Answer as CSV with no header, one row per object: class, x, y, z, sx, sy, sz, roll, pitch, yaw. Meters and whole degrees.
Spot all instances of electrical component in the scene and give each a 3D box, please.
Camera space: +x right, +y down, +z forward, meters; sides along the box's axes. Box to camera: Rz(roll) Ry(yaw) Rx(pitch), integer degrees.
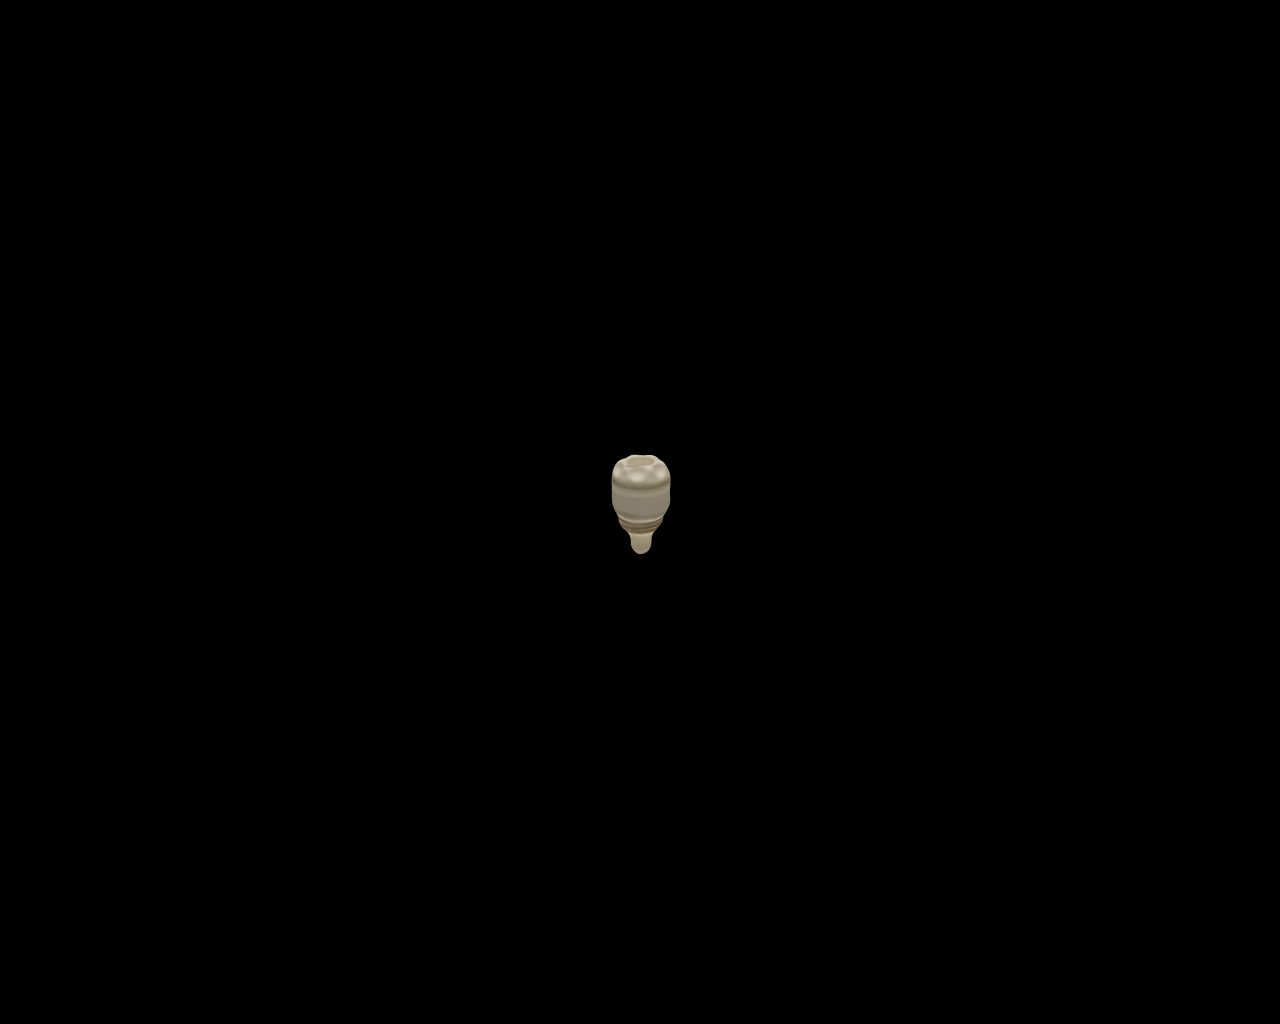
electrical component,0.001,-0.003,0.650,0.035,0.061,0.035,0,22,0
